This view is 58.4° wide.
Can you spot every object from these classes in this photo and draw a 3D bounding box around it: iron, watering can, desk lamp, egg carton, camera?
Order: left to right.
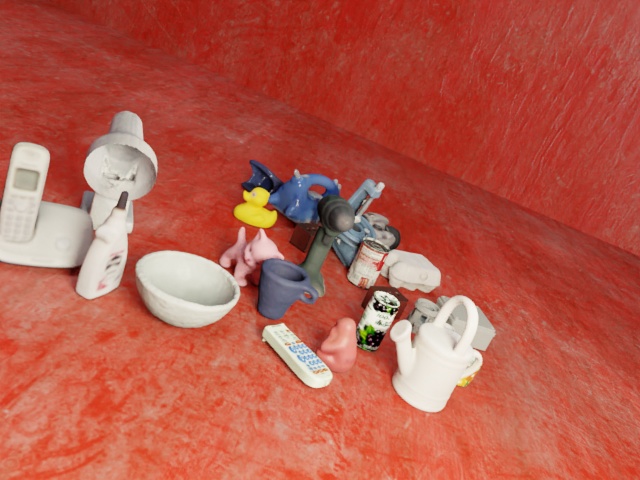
[{"bbox_3d":[-0.376,-0.121,1.055,0.118,0.213,0.202,13,22,-25],"label":"desk lamp"},{"bbox_3d":[-0.012,-0.118,1.549,0.118,0.141,0.259,38,24,34],"label":"iron"},{"bbox_3d":[0.161,-0.011,1.527,0.137,0.101,0.142,8,25,-35],"label":"camera"},{"bbox_3d":[0.223,0.078,1.417,0.151,0.069,0.107,10,24,-32],"label":"egg carton"},{"bbox_3d":[0.198,0.181,0.953,0.173,0.194,0.100,6,26,-39],"label":"watering can"}]

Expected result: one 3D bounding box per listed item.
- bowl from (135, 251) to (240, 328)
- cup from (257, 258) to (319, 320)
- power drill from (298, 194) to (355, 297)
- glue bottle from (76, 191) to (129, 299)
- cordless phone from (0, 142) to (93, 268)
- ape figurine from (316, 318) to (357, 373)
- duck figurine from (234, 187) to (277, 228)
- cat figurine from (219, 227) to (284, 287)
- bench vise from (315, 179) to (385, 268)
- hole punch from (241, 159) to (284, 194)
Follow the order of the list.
[{"bbox_3d":[-0.216,0.089,0.907,0.167,0.075,0.167,21,20,-8],"label":"bowl"},{"bbox_3d":[-0.063,0.099,1.017,0.117,0.095,0.092,30,21,18],"label":"cup"},{"bbox_3d":[0.011,0.004,1.170,0.076,0.208,0.229,19,21,-11],"label":"power drill"},{"bbox_3d":[-0.317,0.004,0.866,0.037,0.173,0.078,26,20,8],"label":"glue bottle"},{"bbox_3d":[-0.416,-0.051,0.877,0.148,0.185,0.093,7,25,-37],"label":"cordless phone"},{"bbox_3d":[0.033,0.168,0.953,0.078,0.092,0.076,3,28,-44],"label":"ape figurine"},{"bbox_3d":[-0.149,-0.084,1.394,0.105,0.086,0.077,19,20,-11],"label":"duck figurine"},{"bbox_3d":[-0.128,0.024,1.101,0.067,0.118,0.127,4,28,-43],"label":"cat figurine"},{"bbox_3d":[0.063,-0.066,1.386,0.206,0.220,0.122,34,23,26],"label":"bench vise"},{"bbox_3d":[-0.150,-0.169,1.599,0.108,0.091,0.101,36,24,31],"label":"hole punch"}]
